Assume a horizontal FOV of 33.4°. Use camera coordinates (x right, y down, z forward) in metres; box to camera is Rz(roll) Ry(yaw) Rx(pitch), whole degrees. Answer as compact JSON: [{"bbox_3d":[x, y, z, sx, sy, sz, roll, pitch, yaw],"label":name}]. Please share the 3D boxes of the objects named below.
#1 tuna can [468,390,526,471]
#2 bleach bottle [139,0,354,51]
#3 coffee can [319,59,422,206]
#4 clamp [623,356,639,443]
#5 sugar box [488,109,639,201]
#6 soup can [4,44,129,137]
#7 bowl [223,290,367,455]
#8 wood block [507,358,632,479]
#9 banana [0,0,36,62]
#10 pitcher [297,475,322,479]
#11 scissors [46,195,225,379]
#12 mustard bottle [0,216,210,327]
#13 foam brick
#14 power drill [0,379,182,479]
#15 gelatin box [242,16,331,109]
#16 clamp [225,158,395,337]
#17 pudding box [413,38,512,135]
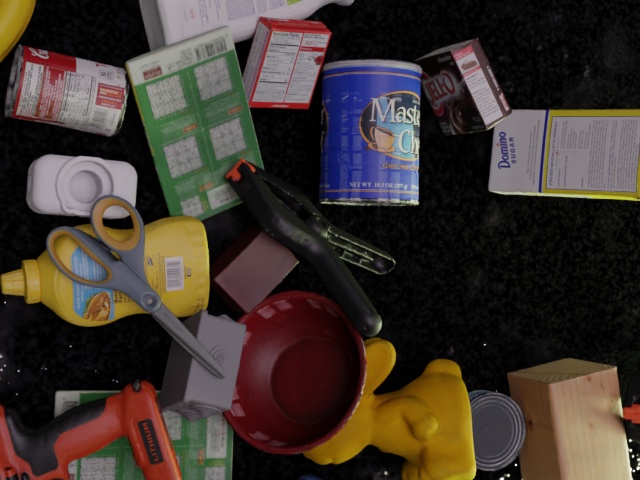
[{"bbox_3d":[0.182,0.209,1.178,0.086,0.034,0.086,0,90,-22],"label":"tuna can"},{"bbox_3d":[-0.052,-0.249,1.070,0.250,0.068,0.102,-15,98,-23],"label":"bleach bottle"},{"bbox_3d":[0.051,-0.106,1.088,0.102,0.103,0.140,1,90,-22],"label":"coffee can"},{"bbox_3d":[0.367,0.194,1.207,0.171,0.039,0.120,-20,102,-63],"label":"clamp"},{"bbox_3d":[0.270,-0.092,1.140,0.048,0.177,0.093,6,90,-51],"label":"sugar box"},{"bbox_3d":[-0.235,-0.137,0.993,0.102,0.069,0.068,10,86,-22],"label":"soup can"},{"bbox_3d":[-0.021,0.134,1.059,0.055,0.162,0.162,36,73,-61],"label":"bowl"},{"bbox_3d":[0.281,0.245,1.187,0.090,0.091,0.206,-10,94,-21],"label":"wood block"},{"bbox_3d":[-0.314,-0.192,0.981,0.069,0.037,0.197,29,78,-2],"label":"banana"},{"bbox_3d":[-0.007,0.366,1.049,0.149,0.145,0.243,27,77,-17],"label":"pitcher"},{"bbox_3d":[-0.151,0.035,0.969,0.201,0.016,0.096,31,83,-4],"label":"scissors"},{"bbox_3d":[-0.203,0.032,1.010,0.191,0.058,0.096,-6,105,-22],"label":"mustard bottle"},{"bbox_3d":[-0.070,0.029,1.068,0.078,0.051,0.053,-46,106,-15],"label":"foam brick"},{"bbox_3d":[-0.226,0.219,0.982,0.187,0.057,0.184,-16,94,-8],"label":"power drill"},{"bbox_3d":[-0.036,-0.176,1.064,0.073,0.030,0.089,-4,125,-36],"label":"gelatin box"},{"bbox_3d":[-0.007,0.001,1.051,0.210,0.164,0.036,39,111,-14],"label":"clamp"},{"bbox_3d":[0.147,-0.159,1.121,0.039,0.114,0.090,-31,100,-15],"label":"pudding box"}]
